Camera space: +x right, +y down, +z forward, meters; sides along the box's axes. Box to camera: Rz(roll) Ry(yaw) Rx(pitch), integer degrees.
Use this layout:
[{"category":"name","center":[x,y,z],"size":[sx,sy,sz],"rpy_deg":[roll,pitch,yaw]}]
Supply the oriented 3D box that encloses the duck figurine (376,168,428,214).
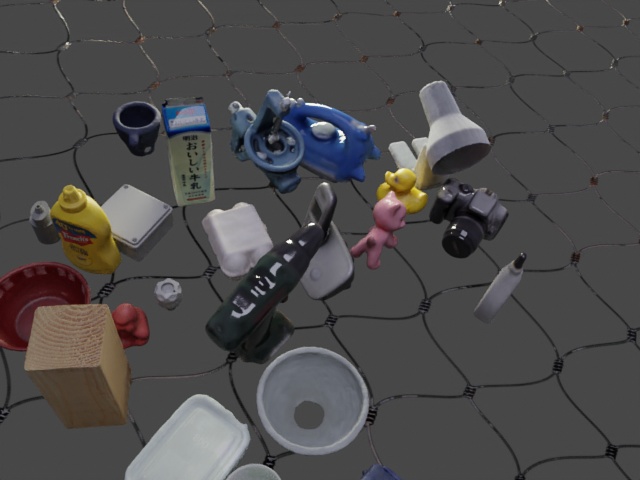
[{"category":"duck figurine","center":[0.171,-0.105,1.158],"size":[0.104,0.086,0.077],"rpy_deg":[20,53,6]}]

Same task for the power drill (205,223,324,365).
[{"category":"power drill","center":[-0.081,0.098,0.892],"size":[0.075,0.208,0.230],"rpy_deg":[34,56,17]}]

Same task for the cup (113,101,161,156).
[{"category":"cup","center":[-0.361,-0.205,1.146],"size":[0.092,0.095,0.117],"rpy_deg":[-1,54,-9]}]

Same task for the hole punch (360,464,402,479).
[{"category":"hole punch","center":[0.088,0.370,0.788],"size":[0.108,0.091,0.101],"rpy_deg":[38,57,19]}]

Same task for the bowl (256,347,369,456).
[{"category":"bowl","center":[-0.014,0.253,0.870],"size":[0.167,0.075,0.167],"rpy_deg":[4,53,-5]}]

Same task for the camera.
[{"category":"camera","center":[0.280,-0.042,1.119],"size":[0.143,0.101,0.137],"rpy_deg":[30,55,14]}]

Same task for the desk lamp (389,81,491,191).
[{"category":"desk lamp","center":[0.235,-0.196,1.156],"size":[0.118,0.213,0.203],"rpy_deg":[-13,56,-17]}]

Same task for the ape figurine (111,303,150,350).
[{"category":"ape figurine","center":[-0.306,0.132,0.905],"size":[0.077,0.092,0.076],"rpy_deg":[25,54,10]}]

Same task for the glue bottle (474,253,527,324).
[{"category":"glue bottle","center":[0.321,0.075,0.992],"size":[0.037,0.173,0.078],"rpy_deg":[34,56,17]}]

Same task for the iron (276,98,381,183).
[{"category":"iron","center":[0.001,-0.227,1.189],"size":[0.258,0.141,0.119],"rpy_deg":[26,54,11]}]

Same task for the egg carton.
[{"category":"egg carton","center":[-0.146,0.001,1.041],"size":[0.107,0.069,0.150],"rpy_deg":[-18,58,-20]}]

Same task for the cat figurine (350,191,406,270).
[{"category":"cat figurine","center":[0.118,-0.027,1.072],"size":[0.067,0.118,0.128],"rpy_deg":[31,55,14]}]

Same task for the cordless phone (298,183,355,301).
[{"category":"cordless phone","center":[0.009,0.004,0.990],"size":[0.094,0.185,0.147],"rpy_deg":[-17,58,-20]}]

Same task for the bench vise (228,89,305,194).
[{"category":"bench vise","center":[-0.117,-0.214,1.112],"size":[0.207,0.220,0.122],"rpy_deg":[30,55,14]}]
